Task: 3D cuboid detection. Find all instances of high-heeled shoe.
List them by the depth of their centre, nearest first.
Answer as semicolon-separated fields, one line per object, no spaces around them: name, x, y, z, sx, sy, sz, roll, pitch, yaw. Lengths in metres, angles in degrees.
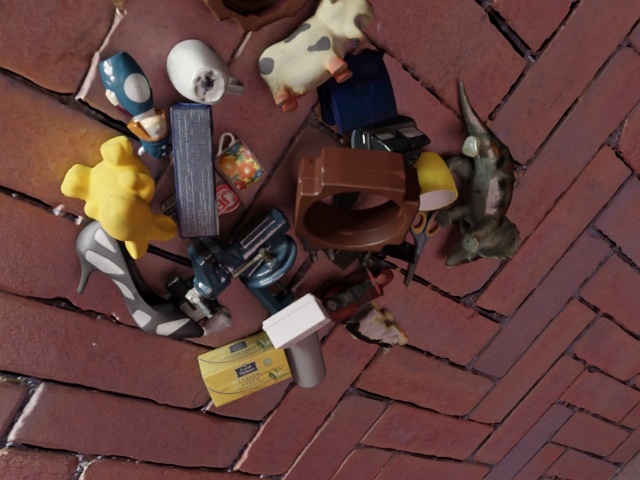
high-heeled shoe;-0.285;0.064;0.890;0.248;0.086;0.145;25;104;-18

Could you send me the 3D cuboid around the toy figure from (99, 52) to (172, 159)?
toy figure;-0.259;-0.186;0.769;0.064;0.058;0.154;-28;115;-8

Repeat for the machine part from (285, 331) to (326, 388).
machine part;-0.036;0.232;1.141;0.079;0.079;0.242;-21;128;-13

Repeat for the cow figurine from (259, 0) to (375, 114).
cow figurine;-0.005;-0.295;0.809;0.195;0.085;0.127;-30;87;13

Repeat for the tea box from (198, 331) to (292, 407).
tea box;-0.153;0.260;1.107;0.170;0.068;0.098;-21;127;-9

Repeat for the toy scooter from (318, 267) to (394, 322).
toy scooter;0.076;0.104;1.083;0.184;0.135;0.075;-28;86;-11

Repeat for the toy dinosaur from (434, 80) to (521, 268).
toy dinosaur;0.332;-0.110;1.081;0.192;0.131;0.404;-14;116;-39

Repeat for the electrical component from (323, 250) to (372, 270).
electrical component;0.056;0.021;1.071;0.078;0.045;0.102;-42;128;2

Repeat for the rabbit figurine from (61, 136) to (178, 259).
rabbit figurine;-0.289;-0.045;0.785;0.122;0.173;0.162;-31;124;-9

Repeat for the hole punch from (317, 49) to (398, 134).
hole punch;0.060;-0.242;0.883;0.142;0.092;0.115;-18;122;-10

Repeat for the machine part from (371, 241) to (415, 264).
machine part;0.144;0.009;1.090;0.039;0.084;0.138;-17;149;41

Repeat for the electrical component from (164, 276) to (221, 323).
electrical component;-0.242;0.104;0.980;0.075;0.048;0.119;-36;128;-1

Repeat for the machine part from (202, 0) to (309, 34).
machine part;-0.095;-0.381;0.740;0.179;0.056;0.179;-11;123;-18

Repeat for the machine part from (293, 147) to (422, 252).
machine part;0.058;-0.065;0.916;0.201;0.087;0.200;3;150;-5

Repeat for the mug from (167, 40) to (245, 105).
mug;-0.160;-0.228;0.772;0.109;0.107;0.080;18;112;-31

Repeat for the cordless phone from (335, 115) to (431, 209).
cordless phone;0.106;-0.132;0.987;0.146;0.089;0.184;-19;148;-37

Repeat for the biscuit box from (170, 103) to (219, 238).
biscuit box;-0.192;-0.107;0.827;0.063;0.059;0.202;-3;106;-13

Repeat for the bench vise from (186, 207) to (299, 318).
bench vise;-0.116;0.066;0.955;0.223;0.129;0.240;-52;134;-18

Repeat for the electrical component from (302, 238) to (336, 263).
electrical component;-0.002;-0.003;1.022;0.063;0.021;0.093;-8;106;9

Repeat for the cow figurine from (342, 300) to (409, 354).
cow figurine;0.128;0.206;1.208;0.098;0.068;0.167;-40;125;10
